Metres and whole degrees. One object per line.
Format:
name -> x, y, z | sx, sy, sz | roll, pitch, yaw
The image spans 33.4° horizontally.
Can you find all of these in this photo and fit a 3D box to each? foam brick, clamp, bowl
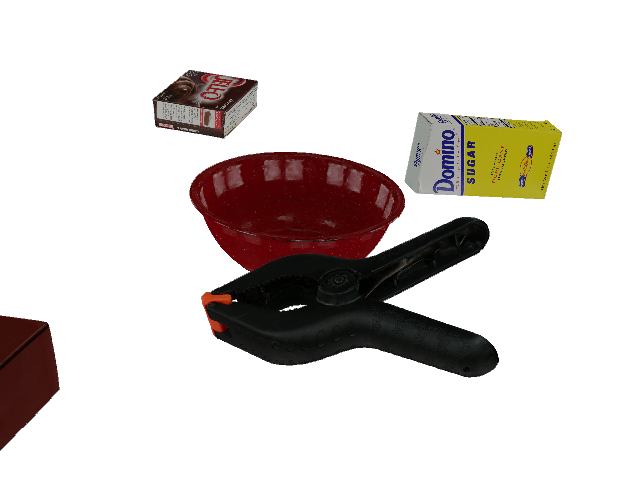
foam brick -> -0.208, 0.088, 0.665 | 0.053, 0.051, 0.078 | 7, 29, 21
clamp -> 0.019, 0.041, 0.593 | 0.171, 0.039, 0.120 | -13, 30, 5
bowl -> -0.018, -0.013, 0.809 | 0.162, 0.055, 0.162 | 3, 26, -1

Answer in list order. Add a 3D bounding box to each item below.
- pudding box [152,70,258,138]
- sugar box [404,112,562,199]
pudding box -> -0.133, -0.161, 1.248 | 0.090, 0.039, 0.113 | 10, 31, 13
sugar box -> 0.197, -0.101, 1.294 | 0.176, 0.093, 0.048 | 0, 26, -20
